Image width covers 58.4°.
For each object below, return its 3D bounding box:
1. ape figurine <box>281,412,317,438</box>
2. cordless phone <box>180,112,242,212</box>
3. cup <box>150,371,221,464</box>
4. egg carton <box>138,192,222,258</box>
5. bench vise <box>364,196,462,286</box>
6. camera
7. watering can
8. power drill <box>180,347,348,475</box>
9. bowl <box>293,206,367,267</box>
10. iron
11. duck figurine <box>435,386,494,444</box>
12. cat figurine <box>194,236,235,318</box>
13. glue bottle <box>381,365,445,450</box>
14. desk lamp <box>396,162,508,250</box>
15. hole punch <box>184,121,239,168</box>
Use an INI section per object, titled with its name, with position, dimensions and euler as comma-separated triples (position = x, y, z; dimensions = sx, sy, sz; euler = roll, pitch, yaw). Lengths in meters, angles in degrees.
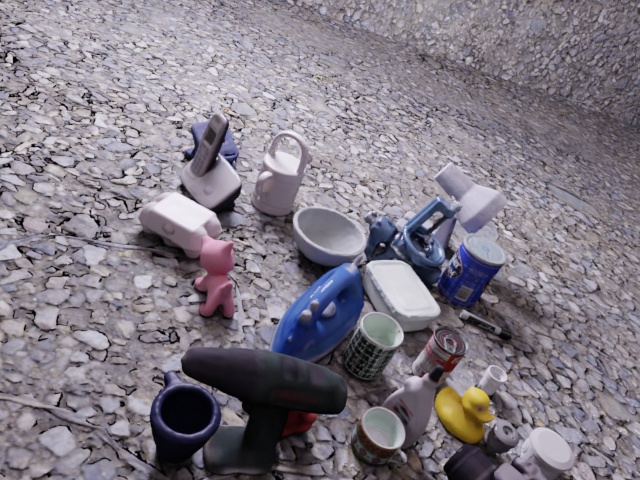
[ape figurine]
position = -0.038, 0.251, 0.864
dimensions = 0.078, 0.092, 0.076
euler = 25, 34, 2
[cordless phone]
position = -0.220, -0.166, 1.226
dimensions = 0.094, 0.185, 0.147
euler = -15, 51, -43
[cup]
position = -0.193, 0.246, 0.774
dimensions = 0.092, 0.095, 0.117
euler = -6, 44, -36
[egg carton]
position = -0.272, -0.031, 1.117
dimensions = 0.150, 0.069, 0.107
euler = 28, 35, 5
[bench vise]
position = 0.201, -0.016, 1.252
dimensions = 0.207, 0.219, 0.121
euler = 19, 35, -8
[camera]
position = 0.271, 0.373, 0.882
dimensions = 0.144, 0.101, 0.136
euler = -15, 51, -43
[watering can]
position = -0.081, -0.162, 1.297
dimensions = 0.101, 0.194, 0.173
euler = 23, 34, -2
[power drill]
position = -0.088, 0.226, 0.764
dimensions = 0.230, 0.208, 0.075
euler = 8, 37, -22
[bowl]
position = 0.011, 0.004, 1.237
dimensions = 0.168, 0.074, 0.167
euler = 16, 35, -12
[iron]
position = 0.001, 0.124, 1.014
dimensions = 0.118, 0.141, 0.259
euler = 33, 35, 13
[duck figurine]
position = 0.257, 0.290, 0.997
dimensions = 0.078, 0.086, 0.104
euler = -13, 49, -41
[cat figurine]
position = -0.179, 0.055, 1.016
dimensions = 0.067, 0.117, 0.127
euler = 3, 40, -28
[glue bottle]
position = 0.151, 0.253, 0.904
dimensions = 0.037, 0.173, 0.078
euler = -14, 49, -42
[desk lamp]
position = 0.322, -0.069, 1.401
dimensions = 0.203, 0.213, 0.118
euler = 33, 35, 13
[hole punch]
position = -0.251, -0.223, 1.366
dimensions = 0.109, 0.091, 0.101
euler = -18, 52, -44
